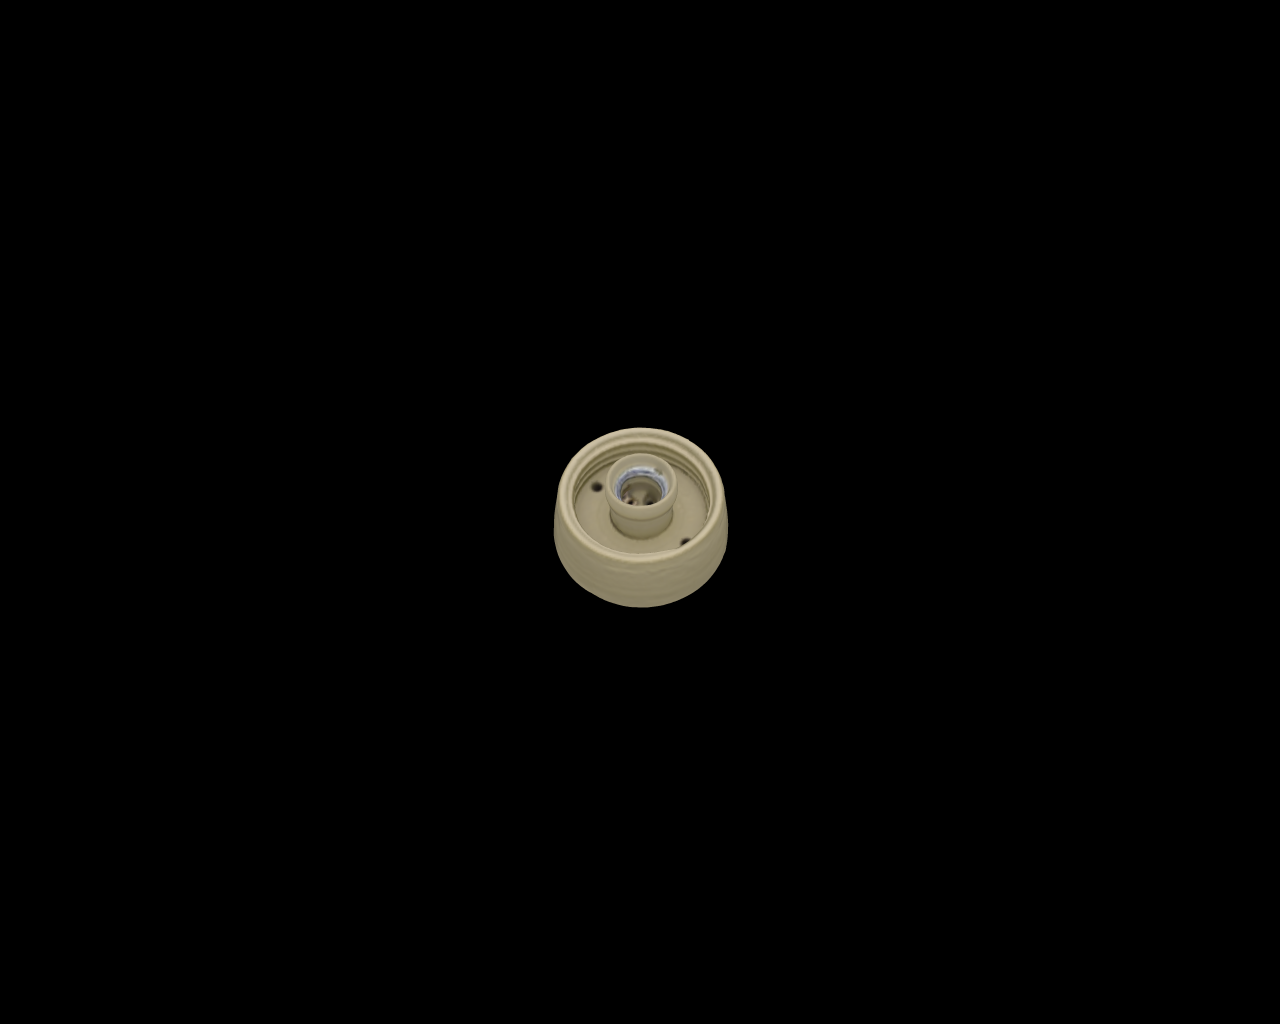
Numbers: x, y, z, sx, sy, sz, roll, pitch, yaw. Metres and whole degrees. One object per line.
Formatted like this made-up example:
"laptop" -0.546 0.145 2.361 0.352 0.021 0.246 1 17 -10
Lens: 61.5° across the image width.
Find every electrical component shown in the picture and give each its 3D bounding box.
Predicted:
"electrical component" 0.001 -0.003 0.650 0.108 0.108 0.060 0 -33 0
